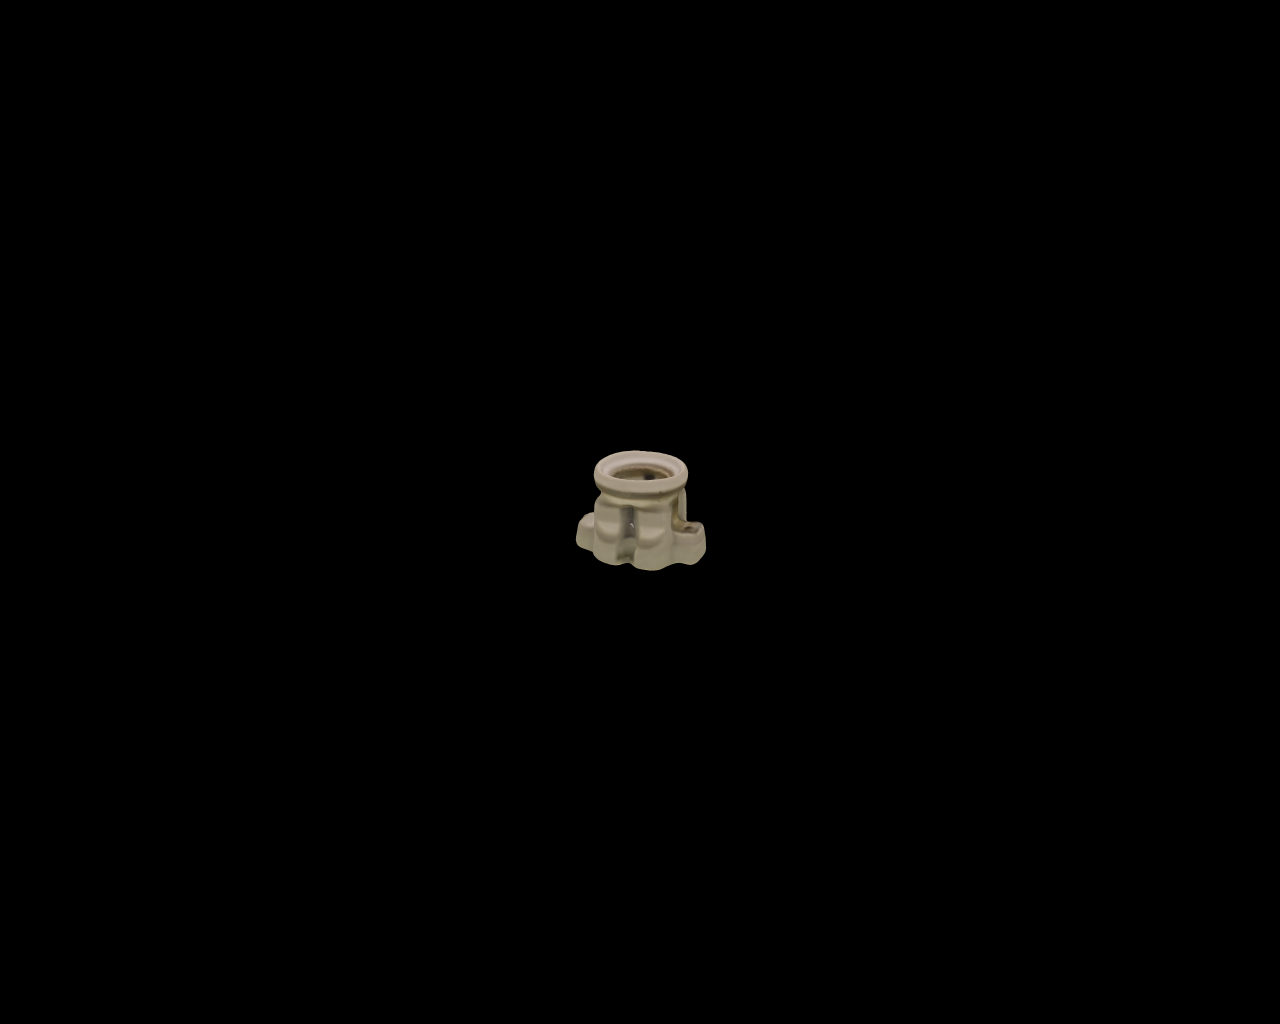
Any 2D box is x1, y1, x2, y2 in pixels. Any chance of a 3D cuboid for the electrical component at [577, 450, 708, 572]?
[{"bbox_3d":[0.001,-0.003,0.650,0.078,0.056,0.058,8,24,18],"label":"electrical component"}]
